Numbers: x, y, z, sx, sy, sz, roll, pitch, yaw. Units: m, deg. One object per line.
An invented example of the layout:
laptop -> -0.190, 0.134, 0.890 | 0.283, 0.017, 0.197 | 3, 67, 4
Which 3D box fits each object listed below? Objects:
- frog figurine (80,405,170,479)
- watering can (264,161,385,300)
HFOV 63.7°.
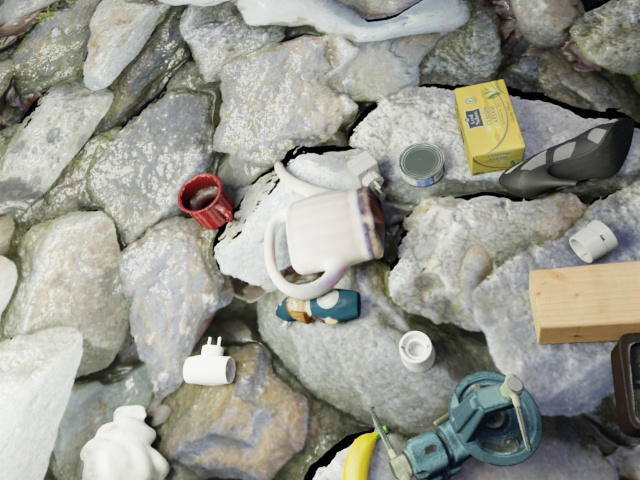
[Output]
frog figurine -> -0.299, 0.340, 0.804 | 0.137, 0.120, 0.163 | 23, 55, -9
watering can -> 0.003, -0.048, 0.952 | 0.224, 0.102, 0.356 | -12, 49, 9
